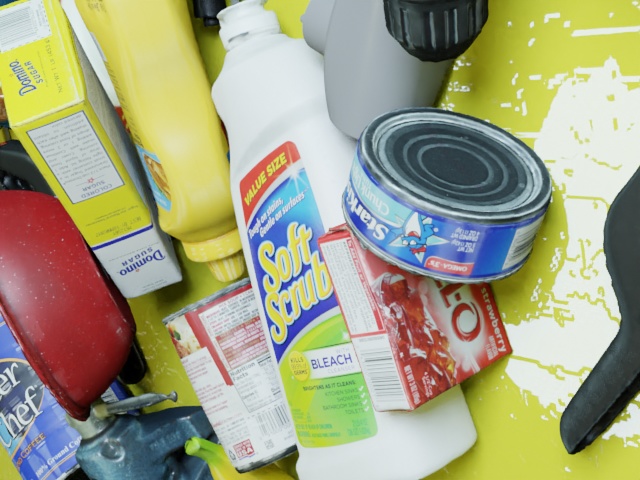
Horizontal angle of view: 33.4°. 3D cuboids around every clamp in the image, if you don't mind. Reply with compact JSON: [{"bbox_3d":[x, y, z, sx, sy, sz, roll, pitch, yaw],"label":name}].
[{"bbox_3d":[-0.185,0.002,0.794,0.210,0.036,0.165,37,133,28],"label":"clamp"},{"bbox_3d":[0.139,0.033,0.420,0.120,0.039,0.171,4,108,44],"label":"clamp"}]

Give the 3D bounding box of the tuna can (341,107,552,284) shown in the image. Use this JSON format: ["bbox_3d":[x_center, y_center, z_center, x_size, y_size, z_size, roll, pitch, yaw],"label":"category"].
[{"bbox_3d":[0.054,-0.021,0.455,0.086,0.085,0.034,40,134,31],"label":"tuna can"}]

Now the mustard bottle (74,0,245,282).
[{"bbox_3d":[-0.080,-0.062,0.601,0.096,0.058,0.191,-135,26,-64],"label":"mustard bottle"}]

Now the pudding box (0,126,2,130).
[{"bbox_3d":[-0.266,-0.127,0.787,0.090,0.039,0.113,-90,-6,-67],"label":"pudding box"}]

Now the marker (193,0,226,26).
[{"bbox_3d":[-0.066,-0.176,0.575,0.020,0.020,0.121,16,120,46],"label":"marker"}]

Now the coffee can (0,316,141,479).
[{"bbox_3d":[-0.207,0.125,0.831,0.140,0.102,0.103,52,140,17],"label":"coffee can"}]

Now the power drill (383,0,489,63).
[{"bbox_3d":[0.008,-0.180,0.406,0.188,0.057,0.184,52,157,44],"label":"power drill"}]

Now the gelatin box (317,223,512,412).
[{"bbox_3d":[0.046,0.026,0.500,0.030,0.073,0.089,-13,98,51],"label":"gelatin box"}]

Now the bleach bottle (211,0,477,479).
[{"bbox_3d":[-0.004,0.001,0.556,0.103,0.067,0.251,-18,92,48],"label":"bleach bottle"}]

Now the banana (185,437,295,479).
[{"bbox_3d":[-0.006,0.193,0.657,0.198,0.069,0.037,43,108,12],"label":"banana"}]

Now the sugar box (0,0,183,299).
[{"bbox_3d":[-0.133,-0.048,0.619,0.176,0.048,0.093,76,173,-54],"label":"sugar box"}]

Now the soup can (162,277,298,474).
[{"bbox_3d":[-0.042,0.079,0.637,0.069,0.068,0.102,-30,86,53],"label":"soup can"}]

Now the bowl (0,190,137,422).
[{"bbox_3d":[-0.158,0.029,0.660,0.162,0.055,0.162,62,174,10],"label":"bowl"}]
